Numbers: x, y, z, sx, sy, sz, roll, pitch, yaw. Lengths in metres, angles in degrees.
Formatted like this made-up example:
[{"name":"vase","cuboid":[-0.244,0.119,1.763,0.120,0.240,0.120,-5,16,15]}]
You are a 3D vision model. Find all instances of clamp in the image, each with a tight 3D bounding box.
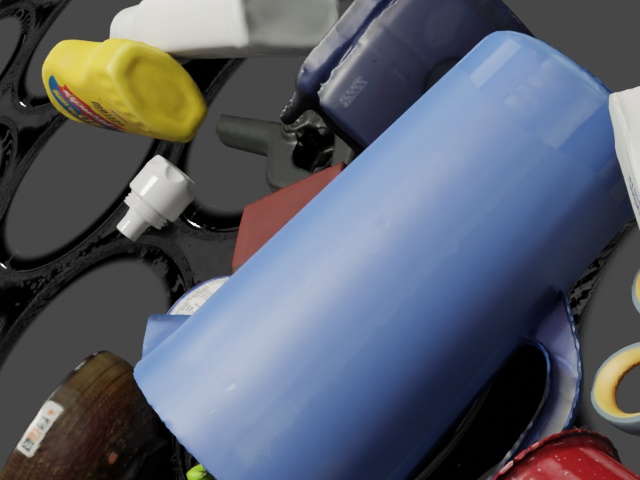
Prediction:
[{"name":"clamp","cuboid":[-0.015,-0.066,0.711,0.120,0.039,0.171,-35,35,19]}]

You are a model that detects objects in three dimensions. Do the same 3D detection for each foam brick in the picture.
[{"name":"foam brick","cuboid":[-0.004,0.001,0.627,0.078,0.053,0.051,-22,44,31]}]

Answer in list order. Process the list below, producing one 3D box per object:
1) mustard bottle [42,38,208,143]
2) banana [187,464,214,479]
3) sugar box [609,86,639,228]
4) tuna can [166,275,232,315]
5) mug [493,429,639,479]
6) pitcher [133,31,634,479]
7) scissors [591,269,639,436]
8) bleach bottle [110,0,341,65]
[{"name":"mustard bottle","cuboid":[-0.179,-0.127,0.890,0.192,0.096,0.058,14,70,51]},{"name":"banana","cuboid":[-0.101,0.173,0.564,0.198,0.069,0.037,-32,-1,34]},{"name":"sugar box","cuboid":[0.205,-0.034,0.393,0.176,0.048,0.093,-13,50,10]},{"name":"tuna can","cuboid":[-0.047,0.063,0.587,0.086,0.086,0.034,-52,34,-5]},{"name":"mug","cuboid":[0.097,0.118,0.362,0.093,0.117,0.082,-47,40,-10]},{"name":"pitcher","cuboid":[0.047,0.029,0.498,0.243,0.149,0.145,-46,20,-2]},{"name":"scissors","cuboid":[0.163,0.058,0.393,0.096,0.016,0.202,-54,21,8]},{"name":"bleach bottle","cuboid":[-0.099,-0.171,0.847,0.251,0.102,0.068,5,97,49]}]
